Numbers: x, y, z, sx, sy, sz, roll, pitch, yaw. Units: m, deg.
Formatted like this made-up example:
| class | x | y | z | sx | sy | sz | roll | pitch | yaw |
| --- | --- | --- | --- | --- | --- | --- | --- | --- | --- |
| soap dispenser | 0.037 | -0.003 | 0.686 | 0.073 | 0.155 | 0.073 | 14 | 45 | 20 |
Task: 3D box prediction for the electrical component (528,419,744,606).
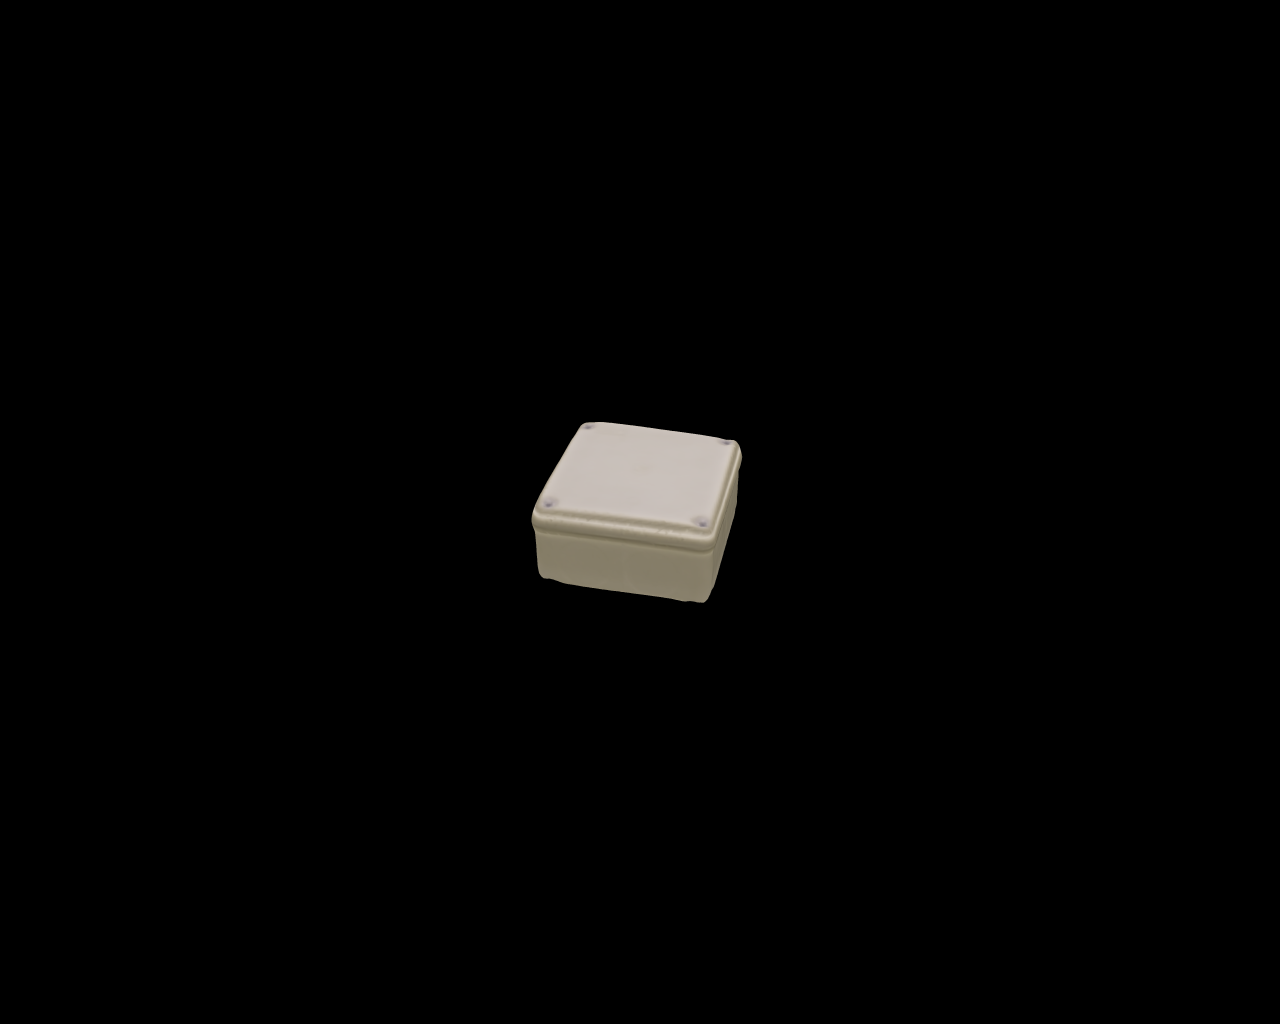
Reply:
| class | x | y | z | sx | sy | sz | roll | pitch | yaw |
| --- | --- | --- | --- | --- | --- | --- | --- | --- | --- |
| electrical component | 0.001 | -0.003 | 0.650 | 0.109 | 0.056 | 0.109 | 8 | 36 | 11 |
